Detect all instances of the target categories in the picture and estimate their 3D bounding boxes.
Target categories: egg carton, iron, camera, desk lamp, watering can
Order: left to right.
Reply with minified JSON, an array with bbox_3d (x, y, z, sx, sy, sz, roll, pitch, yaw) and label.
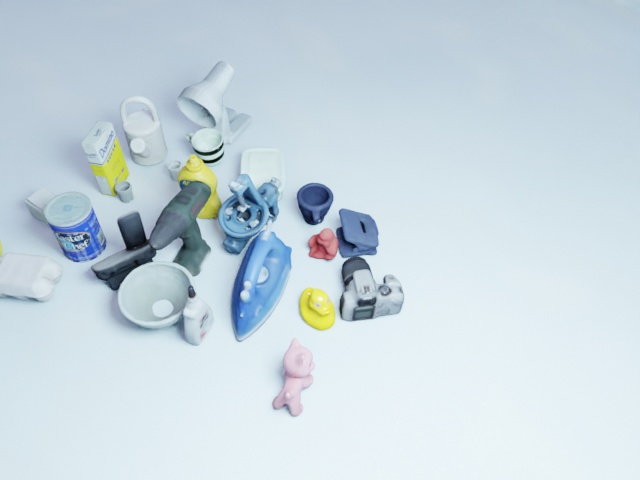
[{"bbox_3d":[-0.662,0.085,1.289,0.150,0.069,0.107,5,51,1],"label":"egg carton"},{"bbox_3d":[-0.469,-0.294,1.520,0.101,0.194,0.172,-21,55,-18],"label":"watering can"},{"bbox_3d":[-0.287,-0.370,1.577,0.117,0.214,0.203,22,54,15],"label":"desk lamp"},{"bbox_3d":[-0.141,0.083,1.271,0.118,0.141,0.258,12,52,6],"label":"iron"},{"bbox_3d":[0.108,0.099,1.298,0.143,0.101,0.136,-7,52,-8],"label":"camera"}]

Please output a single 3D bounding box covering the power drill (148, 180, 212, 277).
[{"bbox_3d":[-0.307,-0.014,1.297,0.075,0.208,0.230,13,52,8],"label":"power drill"}]

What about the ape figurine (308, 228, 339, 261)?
[{"bbox_3d":[0.013,0.005,1.373,0.076,0.092,0.077,-27,58,-22],"label":"ape figurine"}]

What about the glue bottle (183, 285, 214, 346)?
[{"bbox_3d":[-0.259,0.148,1.194,0.037,0.173,0.078,16,53,10],"label":"glue bottle"}]

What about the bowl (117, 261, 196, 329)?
[{"bbox_3d":[-0.354,0.133,1.263,0.167,0.075,0.167,2,51,-2],"label":"bowl"}]

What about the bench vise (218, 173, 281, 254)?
[{"bbox_3d":[-0.172,-0.099,1.364,0.121,0.220,0.207,12,52,7],"label":"bench vise"}]

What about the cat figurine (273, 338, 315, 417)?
[{"bbox_3d":[-0.050,0.268,1.144,0.067,0.118,0.128,14,52,8],"label":"cat figurine"}]

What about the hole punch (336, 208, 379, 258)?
[{"bbox_3d":[0.094,-0.023,1.400,0.101,0.091,0.108,-6,52,-7],"label":"hole punch"}]

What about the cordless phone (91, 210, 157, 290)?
[{"bbox_3d":[-0.449,0.012,1.284,0.148,0.185,0.094,-32,59,-25],"label":"cordless phone"}]

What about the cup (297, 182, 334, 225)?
[{"bbox_3d":[-0.012,-0.072,1.431,0.091,0.095,0.117,-2,52,-4],"label":"cup"}]

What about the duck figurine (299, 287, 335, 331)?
[{"bbox_3d":[-0.005,0.139,1.270,0.078,0.086,0.104,-22,56,-19],"label":"duck figurine"}]
